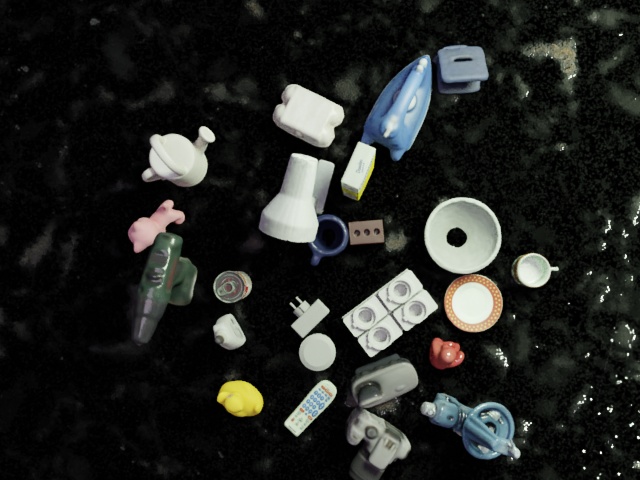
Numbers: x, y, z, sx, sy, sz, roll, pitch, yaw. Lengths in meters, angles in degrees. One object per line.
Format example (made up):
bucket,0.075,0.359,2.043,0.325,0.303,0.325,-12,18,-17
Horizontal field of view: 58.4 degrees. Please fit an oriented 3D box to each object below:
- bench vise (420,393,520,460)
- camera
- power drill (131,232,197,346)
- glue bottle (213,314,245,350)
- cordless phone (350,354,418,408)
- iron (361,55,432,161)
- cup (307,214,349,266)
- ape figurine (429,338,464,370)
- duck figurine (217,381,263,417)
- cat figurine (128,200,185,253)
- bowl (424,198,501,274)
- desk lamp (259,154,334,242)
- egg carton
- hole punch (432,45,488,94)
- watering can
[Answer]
bench vise,0.316,0.400,1.186,0.207,0.219,0.121,1,88,2
camera,0.108,0.461,1.248,0.143,0.101,0.137,32,89,3
power drill,-0.329,0.100,1.219,0.075,0.208,0.230,10,88,2
glue bottle,-0.203,0.204,1.229,0.037,0.173,0.078,-28,87,1
cordless phone,0.139,0.313,1.211,0.147,0.185,0.094,-26,87,1
iron,0.187,-0.313,1.254,0.118,0.141,0.258,26,89,3
cup,0.012,0.005,1.270,0.091,0.095,0.118,25,89,2
ape figurine,0.277,0.251,1.256,0.076,0.092,0.078,-41,87,0
duck figurine,-0.180,0.359,1.267,0.104,0.086,0.077,21,89,2
cat figurine,-0.372,-0.033,1.270,0.067,0.118,0.128,41,90,3
bowl,0.310,-0.008,1.273,0.167,0.075,0.167,0,88,2
desk lamp,-0.046,-0.095,1.216,0.118,0.213,0.203,14,88,2
egg carton,-0.027,-0.279,1.294,0.150,0.069,0.107,26,89,2
hole punch,0.312,-0.387,1.278,0.108,0.091,0.101,-4,88,2
watering can,-0.309,-0.183,1.236,0.101,0.194,0.173,35,89,3
